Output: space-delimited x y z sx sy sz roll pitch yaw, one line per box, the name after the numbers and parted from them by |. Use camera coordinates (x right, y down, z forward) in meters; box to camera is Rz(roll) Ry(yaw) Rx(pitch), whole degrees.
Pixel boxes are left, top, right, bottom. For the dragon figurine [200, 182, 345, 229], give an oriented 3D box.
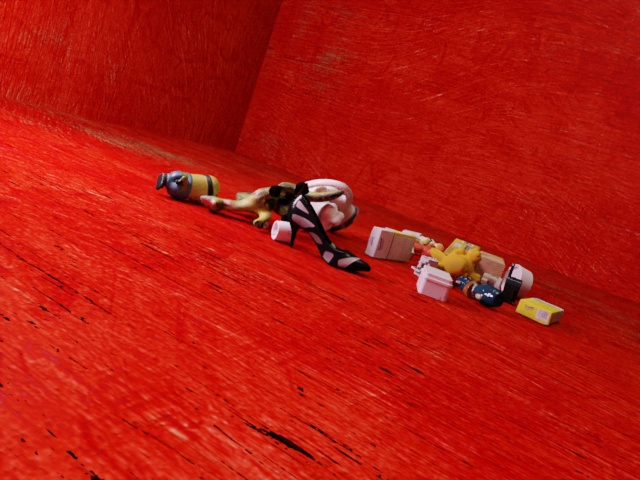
-0.150 -0.125 1.512 0.412 0.121 0.244 -10 19 -39 | dragon figurine

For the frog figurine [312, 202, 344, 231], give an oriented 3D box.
0.005 -0.081 1.602 0.159 0.140 0.120 2 -27 20 | frog figurine

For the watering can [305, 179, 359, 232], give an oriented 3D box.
-0.018 -0.115 1.761 0.345 0.106 0.221 -14 -43 39 | watering can
